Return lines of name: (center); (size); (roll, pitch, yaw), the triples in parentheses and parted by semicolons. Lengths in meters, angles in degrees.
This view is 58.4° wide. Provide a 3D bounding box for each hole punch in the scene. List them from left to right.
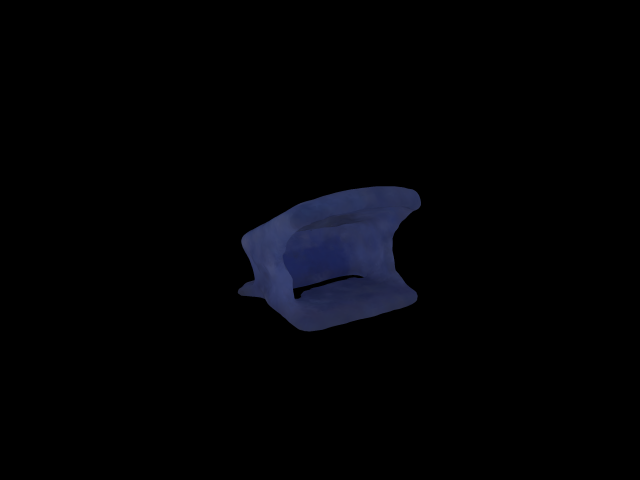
hole punch: (0.004, 0.001, 0.400); (0.109, 0.091, 0.100); (-11, 21, -30)
